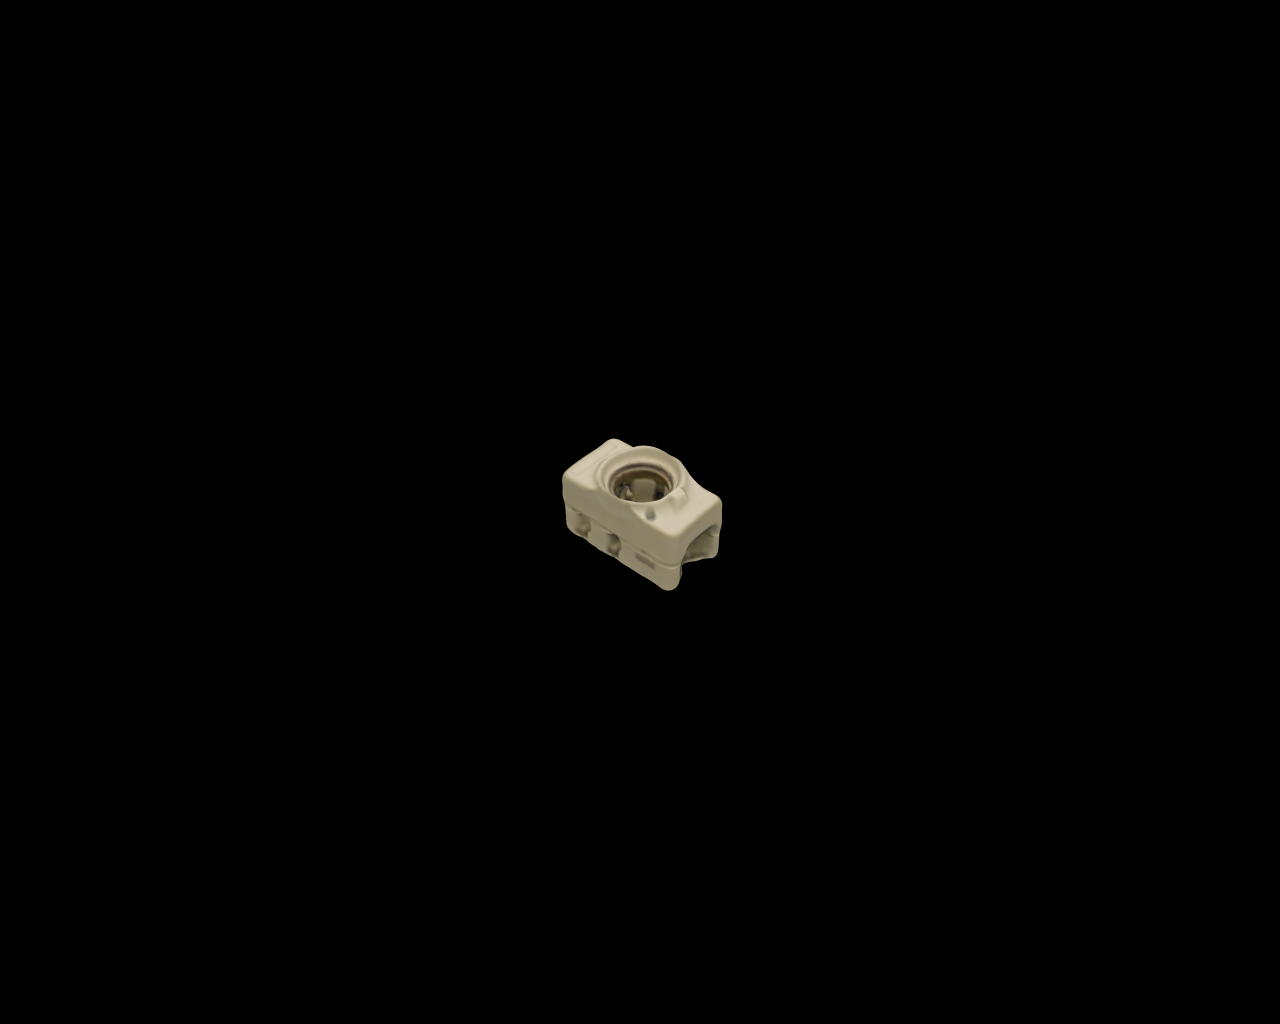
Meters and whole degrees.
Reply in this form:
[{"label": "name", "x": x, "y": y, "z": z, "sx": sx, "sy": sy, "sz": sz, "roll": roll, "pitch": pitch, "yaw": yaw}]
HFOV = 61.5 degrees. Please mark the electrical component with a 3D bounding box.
[{"label": "electrical component", "x": 0.001, "y": -0.003, "z": 0.650, "sx": 0.089, "sy": 0.055, "sz": 0.050, "roll": 31, "pitch": 51, "yaw": 30}]
